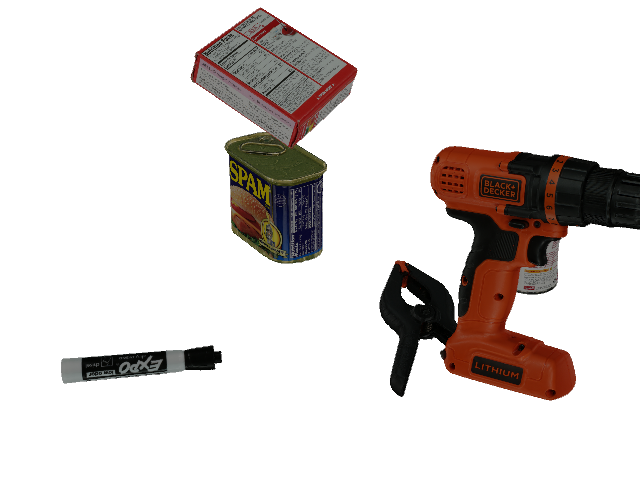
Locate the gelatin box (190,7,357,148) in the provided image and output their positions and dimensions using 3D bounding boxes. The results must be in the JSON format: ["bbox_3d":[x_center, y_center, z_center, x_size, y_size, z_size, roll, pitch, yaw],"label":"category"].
[{"bbox_3d":[-0.032,-0.113,0.729,0.089,0.030,0.073,34,52,12],"label":"gelatin box"}]

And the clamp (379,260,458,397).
[{"bbox_3d":[0.119,0.089,1.112,0.120,0.171,0.039,2,-44,-12],"label":"clamp"}]

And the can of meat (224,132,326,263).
[{"bbox_3d":[-0.040,-0.037,0.932,0.057,0.084,0.102,-18,33,-29],"label":"can of meat"}]

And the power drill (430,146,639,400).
[{"bbox_3d":[0.169,0.024,0.831,0.185,0.188,0.057,12,17,33],"label":"power drill"}]

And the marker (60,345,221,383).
[{"bbox_3d":[-0.136,0.094,0.816,0.121,0.020,0.020,-5,0,-6],"label":"marker"}]

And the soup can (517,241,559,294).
[{"bbox_3d":[0.244,0.003,1.233,0.068,0.102,0.068,-2,30,1],"label":"soup can"}]
